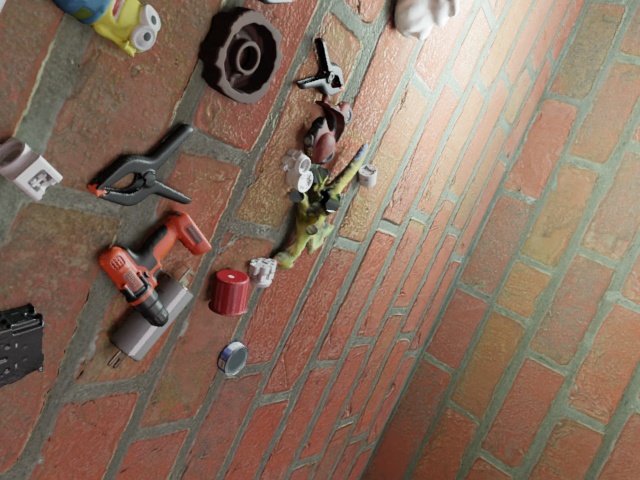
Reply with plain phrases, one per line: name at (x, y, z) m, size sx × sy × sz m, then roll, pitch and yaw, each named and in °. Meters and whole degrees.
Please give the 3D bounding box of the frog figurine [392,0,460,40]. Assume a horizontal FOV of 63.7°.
frog figurine at (0.275, -0.587, 1.337) m, size 0.124 × 0.161 × 0.134 m, roll -29°, pitch 135°, yaw -41°

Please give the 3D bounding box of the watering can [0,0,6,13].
watering can at (-0.403, -0.315, 0.574) m, size 0.228 × 0.105 × 0.339 m, roll -47°, pitch 145°, yaw -27°

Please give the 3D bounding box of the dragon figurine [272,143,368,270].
dragon figurine at (0.004, -0.071, 1.409) m, size 0.416 × 0.123 × 0.237 m, roll -45°, pitch 162°, yaw -24°
